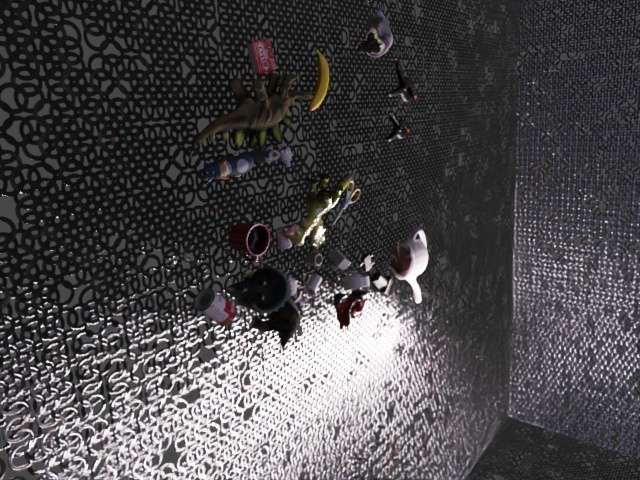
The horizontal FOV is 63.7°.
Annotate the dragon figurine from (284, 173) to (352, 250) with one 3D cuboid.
[{"bbox_3d":[0.005,-0.087,1.719,0.415,0.123,0.239,-26,135,-59],"label":"dragon figurine"}]

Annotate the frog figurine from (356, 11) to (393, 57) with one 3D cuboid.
[{"bbox_3d":[0.211,-0.743,1.858,0.134,0.123,0.163,104,11,-52],"label":"frog figurine"}]

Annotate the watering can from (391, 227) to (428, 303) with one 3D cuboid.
[{"bbox_3d":[0.396,0.121,2.219,0.225,0.104,0.345,-8,102,-50],"label":"watering can"}]
